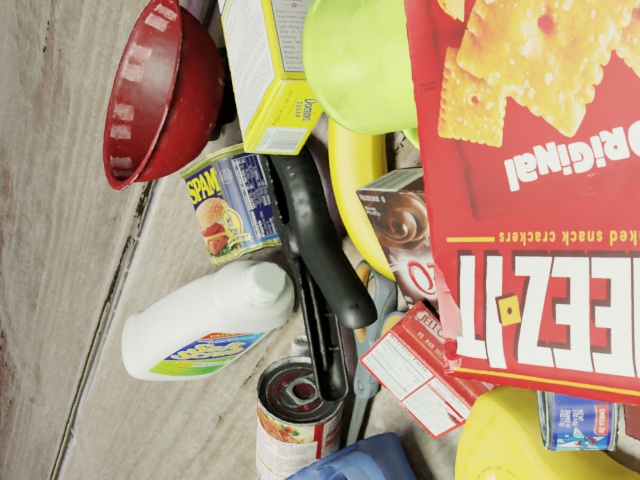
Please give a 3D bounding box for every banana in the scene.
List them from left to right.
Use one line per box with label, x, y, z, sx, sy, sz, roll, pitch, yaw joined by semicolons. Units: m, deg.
banana;0.037;-0.057;0.684;0.070;0.037;0.198;-2;107;27

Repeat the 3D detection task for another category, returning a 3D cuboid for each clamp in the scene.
clamp;-0.005;0.001;0.760;0.165;0.036;0.210;113;143;-68

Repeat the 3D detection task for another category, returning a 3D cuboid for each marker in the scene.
marker;-0.016;0.133;0.897;0.020;0.020;0.121;43;139;46

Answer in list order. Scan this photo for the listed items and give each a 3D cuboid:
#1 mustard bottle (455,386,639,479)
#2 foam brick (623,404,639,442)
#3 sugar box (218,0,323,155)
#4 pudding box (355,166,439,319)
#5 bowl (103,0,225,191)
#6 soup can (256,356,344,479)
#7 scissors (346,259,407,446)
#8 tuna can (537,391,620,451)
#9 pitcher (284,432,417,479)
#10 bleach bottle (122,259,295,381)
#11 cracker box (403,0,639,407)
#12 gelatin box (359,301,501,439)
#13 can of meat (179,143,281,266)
mustard bottle;0.149;0.161;0.557;0.192;0.058;0.096;38;134;49
foam brick;0.177;0.067;0.463;0.078;0.052;0.051;20;120;57
sugar box;-0.034;-0.155;0.716;0.093;0.048;0.176;127;139;-58
pudding box;0.078;0.004;0.612;0.114;0.039;0.090;10;128;62
bowl;-0.119;-0.112;0.847;0.162;0.055;0.162;-36;47;52
soup can;-0.017;0.150;0.847;0.069;0.068;0.102;51;150;38
scissors;0.044;0.109;0.773;0.096;0.016;0.202;41;138;51
tuna can;0.125;0.062;0.529;0.086;0.034;0.086;-3;-90;-82
pitcher;0.052;0.259;0.718;0.145;0.149;0.243;-38;69;19
bleach bottle;-0.094;0.066;0.918;0.251;0.102;0.068;142;128;-61
cracker box;0.108;-0.050;0.397;0.164;0.071;0.214;0;98;56
gelatin box;0.068;0.082;0.662;0.073;0.030;0.089;45;158;6
can of meat;-0.066;-0.029;0.868;0.102;0.057;0.084;-19;90;63
